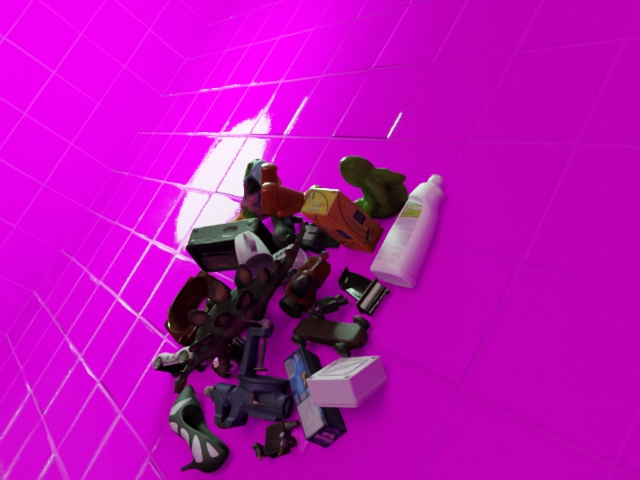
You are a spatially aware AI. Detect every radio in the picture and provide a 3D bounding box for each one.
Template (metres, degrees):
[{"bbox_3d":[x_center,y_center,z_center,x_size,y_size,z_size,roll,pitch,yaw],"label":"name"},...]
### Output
[{"bbox_3d":[-0.239,0.018,1.460,0.230,0.131,0.073,-8,50,20],"label":"radio"}]

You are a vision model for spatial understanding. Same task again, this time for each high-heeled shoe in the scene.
[{"bbox_3d":[-0.276,0.427,1.263,0.145,0.086,0.249,-32,44,20],"label":"high-heeled shoe"}]

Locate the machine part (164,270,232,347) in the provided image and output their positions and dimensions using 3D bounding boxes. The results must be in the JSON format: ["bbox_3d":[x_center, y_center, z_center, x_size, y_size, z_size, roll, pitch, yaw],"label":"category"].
[{"bbox_3d":[-0.341,0.197,1.516,0.201,0.087,0.201,26,83,53],"label":"machine part"}]

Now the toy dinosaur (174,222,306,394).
[{"bbox_3d":[-0.177,0.157,1.235,0.105,0.198,0.471,31,71,28],"label":"toy dinosaur"}]

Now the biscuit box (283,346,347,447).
[{"bbox_3d":[-0.015,0.310,1.080,0.059,0.062,0.203,-44,36,14],"label":"biscuit box"}]

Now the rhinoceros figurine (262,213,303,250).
[{"bbox_3d":[-0.105,-0.052,1.440,0.073,0.112,0.190,-35,47,27],"label":"rhinoceros figurine"}]

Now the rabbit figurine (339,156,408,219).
[{"bbox_3d":[0.114,-0.118,1.200,0.121,0.170,0.159,-57,35,-4],"label":"rabbit figurine"}]

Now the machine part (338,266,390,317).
[{"bbox_3d":[0.088,0.107,1.157,0.084,0.039,0.139,-58,38,2],"label":"machine part"}]

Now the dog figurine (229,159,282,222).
[{"bbox_3d":[-0.201,-0.103,1.540,0.219,0.191,0.109,-45,40,-15],"label":"dog figurine"}]

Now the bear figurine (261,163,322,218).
[{"bbox_3d":[-0.050,-0.111,1.351,0.196,0.131,0.120,1,46,-4],"label":"bear figurine"}]

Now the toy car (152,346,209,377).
[{"bbox_3d":[-0.376,0.328,1.455,0.202,0.073,0.056,-20,51,37],"label":"toy car"}]

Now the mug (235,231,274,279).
[{"bbox_3d":[-0.172,0.023,1.309,0.081,0.109,0.107,-25,46,-13],"label":"mug"}]

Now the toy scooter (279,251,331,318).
[{"bbox_3d":[-0.028,0.096,1.226,0.135,0.075,0.183,-54,-6,-30],"label":"toy scooter"}]

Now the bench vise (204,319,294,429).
[{"bbox_3d":[-0.151,0.292,1.181,0.224,0.128,0.240,-2,77,39],"label":"bench vise"}]

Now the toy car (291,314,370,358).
[{"bbox_3d":[0.020,0.199,1.140,0.202,0.053,0.089,-3,43,48],"label":"toy car"}]

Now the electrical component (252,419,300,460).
[{"bbox_3d":[-0.090,0.409,1.095,0.102,0.045,0.078,-25,46,33],"label":"electrical component"}]

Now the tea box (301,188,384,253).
[{"bbox_3d":[0.052,-0.043,1.208,0.098,0.169,0.068,11,68,53],"label":"tea box"}]

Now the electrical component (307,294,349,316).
[{"bbox_3d":[0.013,0.142,1.174,0.094,0.021,0.063,-17,11,-13],"label":"electrical component"}]

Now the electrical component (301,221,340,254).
[{"bbox_3d":[-0.003,-0.004,1.340,0.119,0.047,0.075,11,70,53],"label":"electrical component"}]
